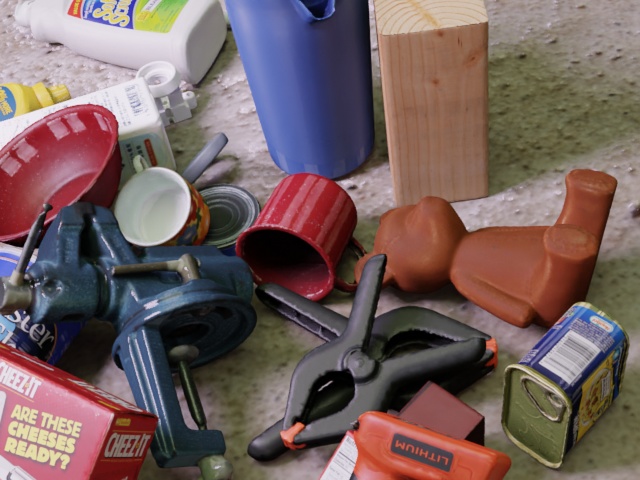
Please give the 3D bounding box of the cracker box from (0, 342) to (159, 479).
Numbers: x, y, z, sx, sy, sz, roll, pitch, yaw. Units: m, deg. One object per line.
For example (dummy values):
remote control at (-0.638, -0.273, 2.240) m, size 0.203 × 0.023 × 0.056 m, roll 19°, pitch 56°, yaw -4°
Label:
cracker box at (-0.228, 0.192, 0.752) m, size 0.164 × 0.072 × 0.214 m, roll 20°, pitch 87°, yaw 24°

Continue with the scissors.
scissors at (-0.145, -0.033, 0.998) m, size 0.016 × 0.096 × 0.201 m, roll 41°, pitch 55°, yaw -9°

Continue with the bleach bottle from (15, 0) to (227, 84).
bleach bottle at (-0.237, -0.238, 1.201) m, size 0.251 × 0.068 × 0.102 m, roll 10°, pitch 52°, yaw 21°

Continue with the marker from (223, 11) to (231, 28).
marker at (-0.055, -0.253, 1.211) m, size 0.121 × 0.020 × 0.020 m, roll -2°, pitch 49°, yaw 7°

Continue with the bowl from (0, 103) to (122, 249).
bowl at (-0.234, -0.046, 0.951) m, size 0.162 × 0.055 × 0.162 m, roll -19°, pitch 43°, yaw 18°

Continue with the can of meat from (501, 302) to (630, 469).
can of meat at (0.185, 0.108, 0.801) m, size 0.058 × 0.102 × 0.083 m, roll 33°, pitch 59°, yaw 31°

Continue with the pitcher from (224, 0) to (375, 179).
pitcher at (-0.016, -0.180, 0.990) m, size 0.145 × 0.243 × 0.149 m, roll 14°, pitch 53°, yaw 20°

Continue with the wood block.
wood block at (0.100, -0.134, 0.956) m, size 0.090 × 0.206 × 0.091 m, roll -7°, pitch 49°, yaw 3°

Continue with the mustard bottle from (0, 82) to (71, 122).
mustard bottle at (-0.350, -0.116, 1.113) m, size 0.191 × 0.058 × 0.096 m, roll -27°, pitch 45°, yaw -15°

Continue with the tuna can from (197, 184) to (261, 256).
tuna can at (-0.094, -0.012, 0.996) m, size 0.086 × 0.034 × 0.086 m, roll -5°, pitch 48°, yaw 5°

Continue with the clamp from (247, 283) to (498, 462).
clamp at (0.038, 0.107, 0.868) m, size 0.210 × 0.036 × 0.164 m, roll 1°, pitch 55°, yaw 10°

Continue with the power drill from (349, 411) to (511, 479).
power drill at (0.062, 0.220, 0.702) m, size 0.185 × 0.057 × 0.187 m, roll 18°, pitch 83°, yaw 21°

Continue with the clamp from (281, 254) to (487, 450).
clamp at (0.043, 0.102, 0.825) m, size 0.120 × 0.039 × 0.171 m, roll 30°, pitch 74°, yaw 26°

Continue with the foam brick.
foam brick at (0.086, 0.154, 0.792) m, size 0.051 × 0.078 × 0.053 m, roll 32°, pitch 61°, yaw 29°

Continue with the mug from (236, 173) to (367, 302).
mug at (-0.006, 0.001, 0.943) m, size 0.117 × 0.093 × 0.081 m, roll 32°, pitch 49°, yaw -5°

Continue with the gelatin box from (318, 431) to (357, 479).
gelatin box at (0.031, 0.195, 0.773) m, size 0.073 × 0.030 × 0.089 m, roll 32°, pitch 90°, yaw 30°

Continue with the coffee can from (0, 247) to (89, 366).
coffee can at (-0.273, 0.090, 0.890) m, size 0.103 × 0.103 × 0.140 m, roll 17°, pitch 54°, yaw 22°
